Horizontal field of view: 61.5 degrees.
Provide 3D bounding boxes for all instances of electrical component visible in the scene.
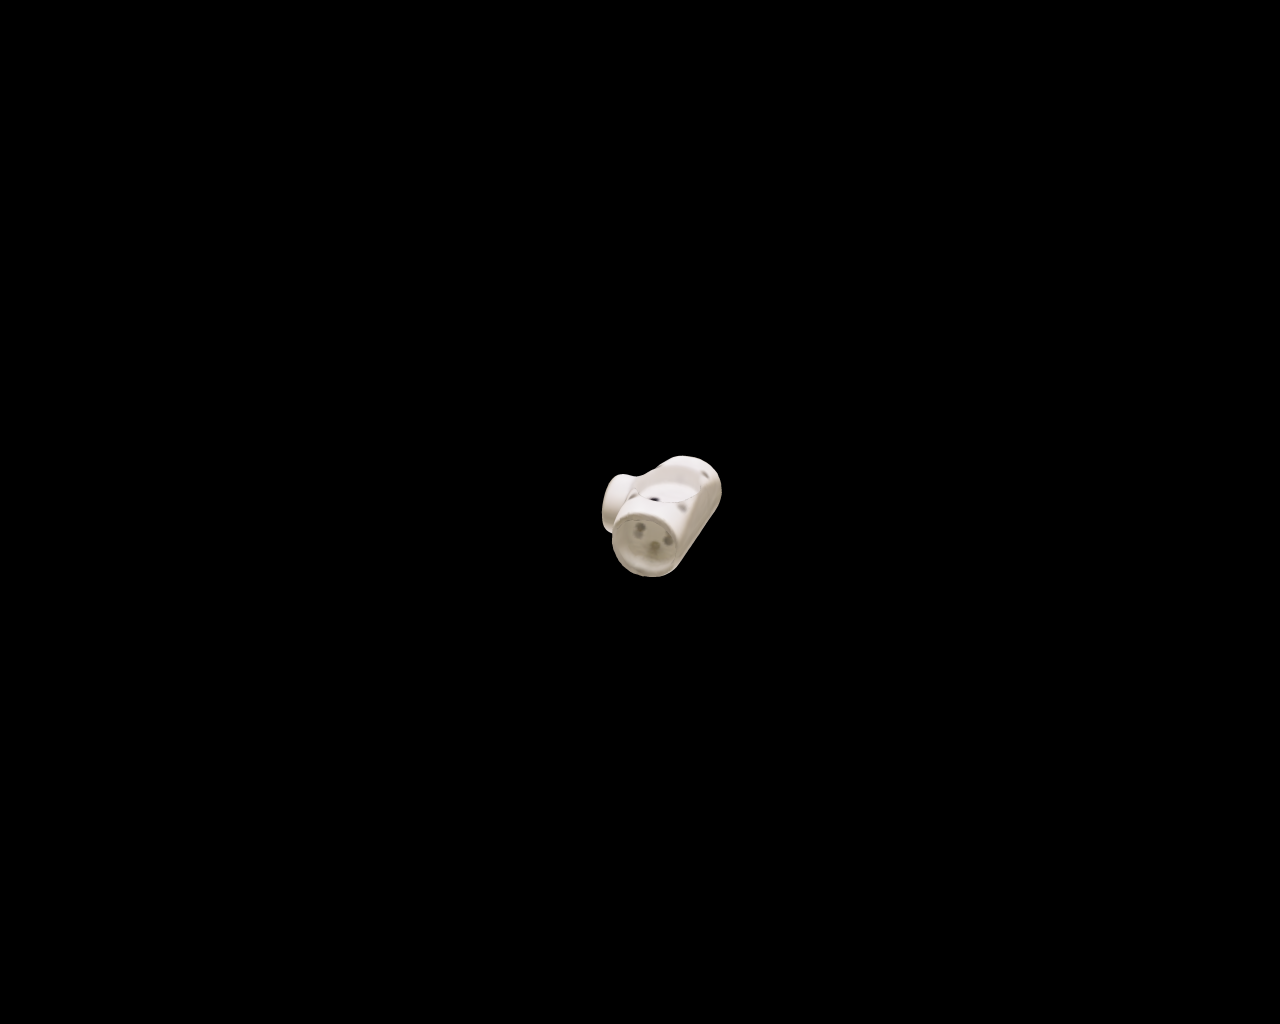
[{"bbox_3d":[0.001,-0.003,0.650,0.079,0.044,0.077,12,33,19],"label":"electrical component"}]
